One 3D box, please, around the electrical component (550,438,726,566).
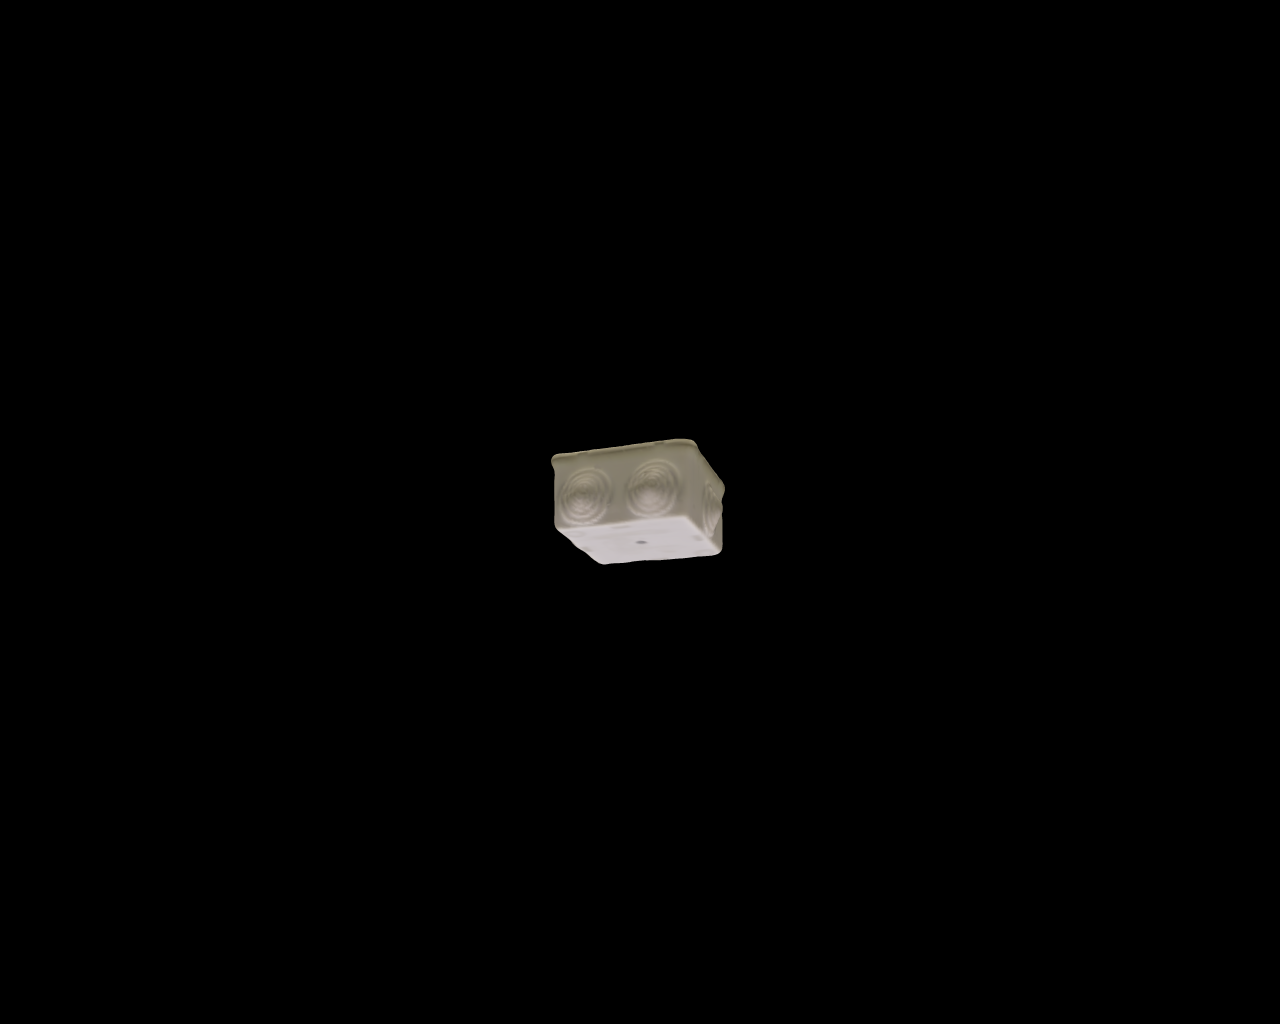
[{"bbox_3d":[0.001,-0.003,0.650,0.100,0.048,0.099,-6,-19,16],"label":"electrical component"}]
